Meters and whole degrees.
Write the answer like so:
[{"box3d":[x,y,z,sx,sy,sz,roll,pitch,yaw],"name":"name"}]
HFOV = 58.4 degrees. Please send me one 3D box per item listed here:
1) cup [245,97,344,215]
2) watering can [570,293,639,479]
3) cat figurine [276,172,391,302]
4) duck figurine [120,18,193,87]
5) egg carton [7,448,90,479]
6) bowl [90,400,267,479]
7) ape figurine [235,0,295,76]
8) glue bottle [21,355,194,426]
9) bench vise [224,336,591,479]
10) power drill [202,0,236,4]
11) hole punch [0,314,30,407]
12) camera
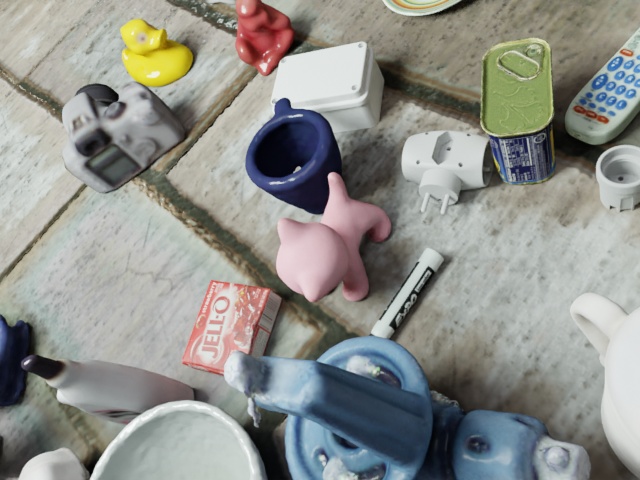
[{"box3d":[-0.017,-0.078,0.578,0.091,0.095,0.117,-21,56,14],"name":"cup"},{"box3d":[0.219,0.084,0.314,0.172,0.195,0.101,16,71,32],"name":"watering can"},{"box3d":[0.005,0.002,0.509,0.067,0.118,0.128,7,66,29],"name":"cat figurine"},{"box3d":[-0.241,-0.267,0.795,0.104,0.086,0.077,3,65,27],"name":"duck figurine"},{"box3d":[-0.245,0.270,0.507,0.107,0.070,0.150,-36,54,3],"name":"egg carton"},{"box3d":[-0.105,0.221,0.465,0.167,0.075,0.167,-11,59,20],"name":"bowl"},{"box3d":[-0.076,-0.266,0.713,0.077,0.092,0.076,-15,58,17],"name":"ape figurine"},{"box3d":[-0.186,0.129,0.494,0.078,0.174,0.037,-15,58,18],"name":"glue bottle"},{"box3d":[0.050,0.107,0.365,0.207,0.220,0.121,-14,58,18],"name":"bench vise"},{"box3d":[-0.171,-0.427,0.775,0.228,0.209,0.076,14,70,31],"name":"power drill"},{"box3d":[-0.395,0.136,0.640,0.101,0.091,0.108,-21,56,14],"name":"hole punch"},{"box3d":[-0.271,-0.158,0.739,0.143,0.101,0.136,-34,54,5],"name":"camera"}]
